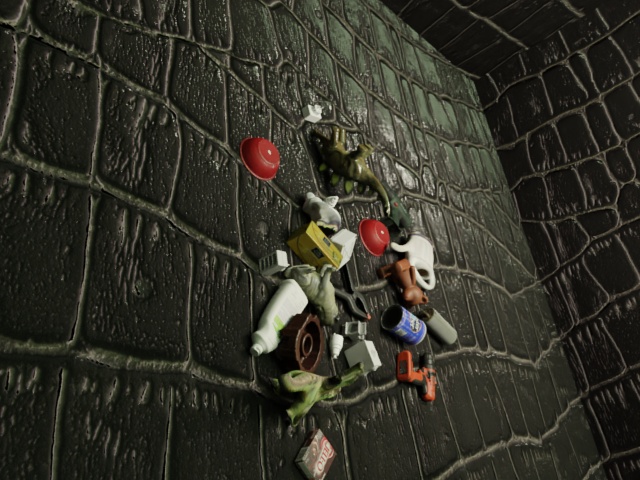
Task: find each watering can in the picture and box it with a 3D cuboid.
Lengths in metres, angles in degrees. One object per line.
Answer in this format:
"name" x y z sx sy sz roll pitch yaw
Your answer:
"watering can" 0.393 0.057 2.138 0.342 0.103 0.230 48 37 -32

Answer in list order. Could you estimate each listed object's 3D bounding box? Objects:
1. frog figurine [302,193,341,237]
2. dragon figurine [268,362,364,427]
"frog figurine" 0.005 -0.089 1.773 0.134 0.122 0.163 70 7 -54
"dragon figurine" 0.002 0.363 1.327 0.244 0.402 0.124 -23 67 -16
